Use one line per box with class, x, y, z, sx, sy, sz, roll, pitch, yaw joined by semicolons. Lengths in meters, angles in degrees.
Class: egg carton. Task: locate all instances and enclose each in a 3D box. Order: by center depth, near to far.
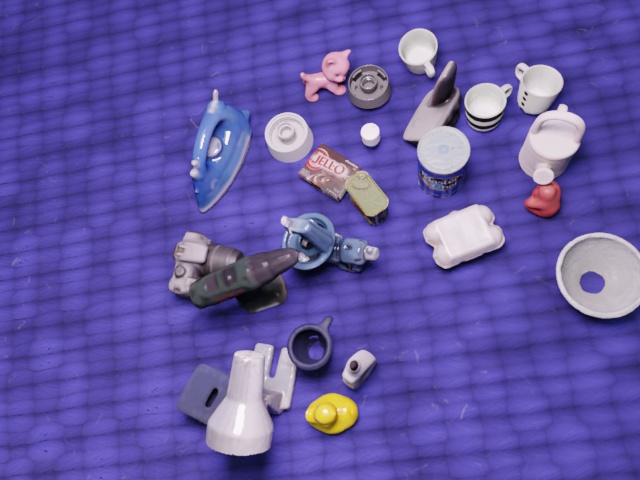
egg carton;0.294;-0.009;1.176;0.150;0.069;0.107;-23;72;2

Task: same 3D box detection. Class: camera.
camera;-0.241;0.057;1.227;0.136;0.101;0.143;8;76;11

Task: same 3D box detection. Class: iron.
iron;-0.244;-0.201;1.279;0.118;0.141;0.258;12;77;12

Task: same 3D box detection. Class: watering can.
watering can;0.463;-0.192;1.136;0.100;0.194;0.173;-4;74;8

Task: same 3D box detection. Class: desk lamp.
desk lamp;-0.125;0.292;1.082;0.117;0.214;0.203;7;76;11

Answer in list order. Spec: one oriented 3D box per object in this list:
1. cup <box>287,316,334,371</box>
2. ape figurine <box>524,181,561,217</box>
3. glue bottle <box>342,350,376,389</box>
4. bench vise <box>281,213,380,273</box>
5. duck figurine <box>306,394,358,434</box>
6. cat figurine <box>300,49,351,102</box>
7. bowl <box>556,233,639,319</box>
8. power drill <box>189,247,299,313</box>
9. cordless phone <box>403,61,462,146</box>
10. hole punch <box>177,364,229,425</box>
cup;-0.006;0.206;1.150;0.091;0.095;0.118;31;81;16
ape figurine;0.456;-0.089;1.161;0.078;0.092;0.076;-20;72;3
glue bottle;0.070;0.243;1.086;0.037;0.173;0.078;32;81;16
bench vise;0.010;-0.007;1.142;0.207;0.220;0.121;-7;73;7
duck figurine;0.020;0.338;1.113;0.104;0.086;0.077;-6;73;8
cat figurine;0.016;-0.381;1.301;0.127;0.118;0.067;-15;72;5
bowl;0.537;0.074;1.111;0.167;0.075;0.167;-2;74;9
power drill;-0.134;0.085;1.145;0.229;0.208;0.075;-20;72;3
cordless phone;0.239;-0.283;1.202;0.094;0.185;0.148;25;80;15
hole punch;-0.217;0.313;1.156;0.101;0.091;0.109;24;79;15
